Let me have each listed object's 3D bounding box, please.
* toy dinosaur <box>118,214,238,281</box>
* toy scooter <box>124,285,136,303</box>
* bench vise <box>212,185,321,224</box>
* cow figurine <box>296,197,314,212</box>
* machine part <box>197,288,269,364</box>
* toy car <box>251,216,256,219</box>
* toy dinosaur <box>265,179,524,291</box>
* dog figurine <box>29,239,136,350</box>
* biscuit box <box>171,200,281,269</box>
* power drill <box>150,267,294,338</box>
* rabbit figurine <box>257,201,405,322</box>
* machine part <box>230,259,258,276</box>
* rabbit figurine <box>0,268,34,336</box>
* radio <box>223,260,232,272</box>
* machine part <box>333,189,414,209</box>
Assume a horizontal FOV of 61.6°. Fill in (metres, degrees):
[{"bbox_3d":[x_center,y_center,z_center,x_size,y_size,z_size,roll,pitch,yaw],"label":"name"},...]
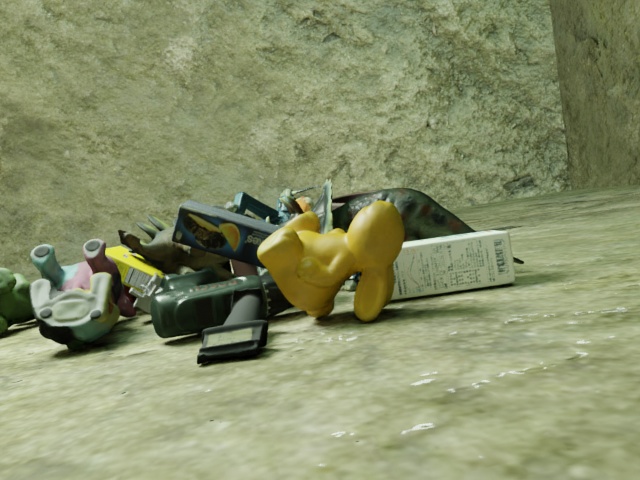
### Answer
[{"bbox_3d":[-0.229,0.019,1.028,0.199,0.105,0.471,24,1,23],"label":"toy dinosaur"},{"bbox_3d":[-0.427,0.093,1.062,0.135,0.075,0.184,-23,33,-24],"label":"toy scooter"},{"bbox_3d":[-0.112,-0.047,1.208,0.129,0.223,0.240,-9,-29,42],"label":"bench vise"},{"bbox_3d":[-0.001,-0.005,1.042,0.068,0.167,0.098,-13,3,26],"label":"cow figurine"},{"bbox_3d":[-0.095,0.099,0.624,0.084,0.039,0.139,-16,18,5],"label":"machine part"},{"bbox_3d":[-0.193,-0.013,1.341,0.053,0.089,0.202,-13,7,-24],"label":"toy car"},{"bbox_3d":[0.111,-0.022,0.892,0.405,0.192,0.131,-9,6,15],"label":"toy dinosaur"},{"bbox_3d":[-0.351,0.101,0.832,0.108,0.192,0.219,-13,-30,-10],"label":"dog figurine"},{"bbox_3d":[-0.120,-0.003,0.830,0.203,0.059,0.063,16,11,-3],"label":"biscuit box"},{"bbox_3d":[-0.143,0.086,0.792,0.232,0.085,0.207,-11,12,-31],"label":"power drill"},{"bbox_3d":[0.032,0.023,0.671,0.173,0.162,0.122,-30,-5,19],"label":"rabbit figurine"},{"bbox_3d":[-0.134,0.051,1.342,0.179,0.056,0.179,-8,5,1],"label":"machine part"},{"bbox_3d":[-0.556,0.126,1.009,0.170,0.121,0.159,11,-15,-34],"label":"rabbit figurine"},{"bbox_3d":[-0.345,0.077,1.316,0.230,0.073,0.131,-9,5,16],"label":"radio"},{"bbox_3d":[0.111,-0.060,1.227,0.201,0.087,0.202,-17,16,-39],"label":"machine part"}]
